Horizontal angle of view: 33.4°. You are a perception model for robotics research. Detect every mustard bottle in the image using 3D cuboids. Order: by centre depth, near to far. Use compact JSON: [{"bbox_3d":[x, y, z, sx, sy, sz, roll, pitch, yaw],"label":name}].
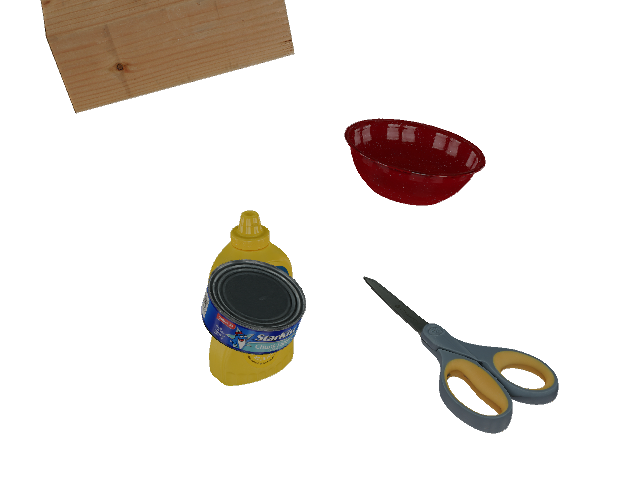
[{"bbox_3d":[-0.075,0.057,1.145,0.096,0.192,0.058,-17,31,-31],"label":"mustard bottle"}]

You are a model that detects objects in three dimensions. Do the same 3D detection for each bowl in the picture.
[{"bbox_3d":[0.102,-0.084,1.208,0.162,0.055,0.162,9,27,-5],"label":"bowl"}]

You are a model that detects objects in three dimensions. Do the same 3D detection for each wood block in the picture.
[{"bbox_3d":[-0.138,-0.200,0.965,0.206,0.090,0.091,-16,-43,-4],"label":"wood block"}]

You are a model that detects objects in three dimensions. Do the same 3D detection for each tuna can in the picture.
[{"bbox_3d":[-0.058,0.057,0.908,0.086,0.034,0.086,13,37,-10],"label":"tuna can"}]

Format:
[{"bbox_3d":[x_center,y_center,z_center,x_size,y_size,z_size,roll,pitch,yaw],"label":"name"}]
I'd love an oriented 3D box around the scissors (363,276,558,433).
[{"bbox_3d":[0.108,0.076,0.815,0.096,0.016,0.202,-6,31,-14],"label":"scissors"}]
